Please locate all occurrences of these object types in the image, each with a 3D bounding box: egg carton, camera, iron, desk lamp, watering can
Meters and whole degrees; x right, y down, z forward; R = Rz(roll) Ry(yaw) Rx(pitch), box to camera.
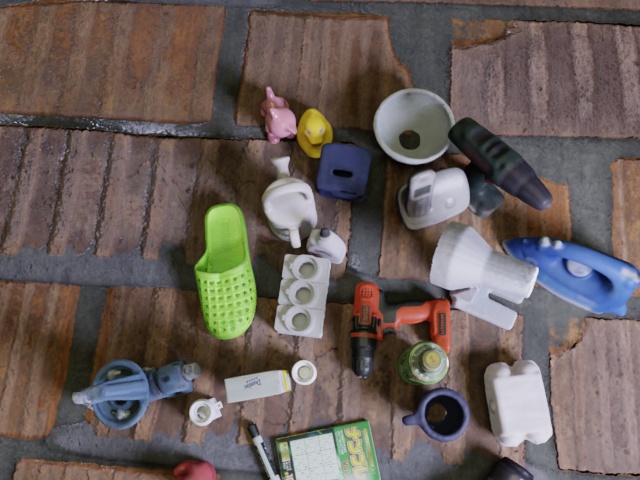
[{"bbox_3d":[0.360,0.298,1.049,0.107,0.069,0.150,-8,75,0],"label":"egg carton"},{"bbox_3d":[0.326,0.461,0.991,0.143,0.101,0.137,35,79,10],"label":"camera"},{"bbox_3d":[0.479,0.043,1.077,0.258,0.141,0.119,24,77,8],"label":"iron"},{"bbox_3d":[0.295,0.064,1.040,0.203,0.213,0.118,23,77,8],"label":"desk lamp"},{"bbox_3d":[-0.064,-0.075,1.098,0.101,0.194,0.172,-32,76,-6],"label":"watering can"}]

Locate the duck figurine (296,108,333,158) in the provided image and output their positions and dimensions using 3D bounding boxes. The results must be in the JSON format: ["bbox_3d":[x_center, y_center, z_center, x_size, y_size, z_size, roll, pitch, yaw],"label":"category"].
[{"bbox_3d":[-0.013,-0.233,1.195,0.077,0.086,0.104,-9,75,0],"label":"duck figurine"}]

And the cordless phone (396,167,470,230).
[{"bbox_3d":[0.223,-0.098,1.100,0.147,0.185,0.094,-23,75,-4],"label":"cordless phone"}]

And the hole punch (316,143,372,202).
[{"bbox_3d":[0.050,-0.136,1.164,0.108,0.091,0.101,9,75,4],"label":"hole punch"}]

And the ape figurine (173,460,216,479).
[{"bbox_3d":[-0.227,0.432,1.020,0.076,0.092,0.078,-20,75,-3],"label":"ape figurine"}]

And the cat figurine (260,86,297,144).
[{"bbox_3d":[-0.088,-0.258,1.188,0.067,0.118,0.128,-18,75,-3],"label":"cat figurine"}]

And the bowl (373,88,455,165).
[{"bbox_3d":[0.192,-0.225,1.192,0.167,0.075,0.167,0,75,2],"label":"bowl"}]

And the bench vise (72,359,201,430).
[{"bbox_3d":[-0.326,0.248,1.006,0.207,0.220,0.121,-35,76,-7],"label":"bench vise"}]

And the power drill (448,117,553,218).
[{"bbox_3d":[0.328,-0.120,1.091,0.076,0.208,0.229,-38,77,-8],"label":"power drill"}]

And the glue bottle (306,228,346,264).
[{"bbox_3d":[0.010,0.004,1.085,0.078,0.173,0.037,14,76,6],"label":"glue bottle"}]

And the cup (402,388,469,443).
[{"bbox_3d":[0.203,0.318,1.036,0.117,0.095,0.091,-11,75,-1],"label":"cup"}]
